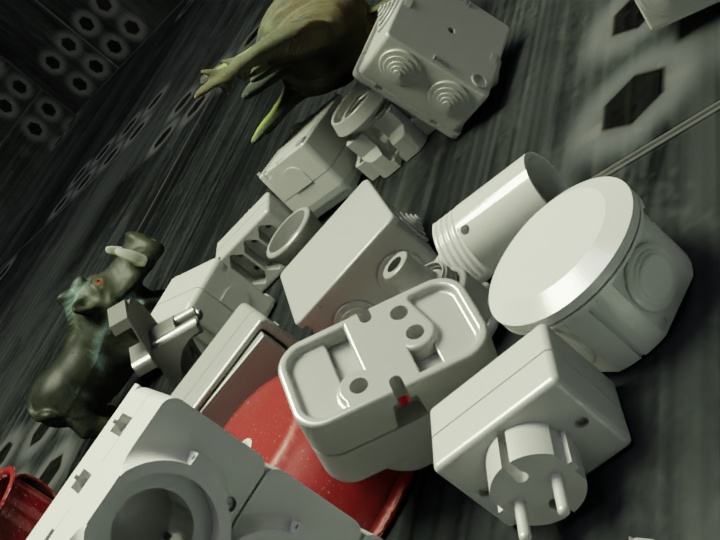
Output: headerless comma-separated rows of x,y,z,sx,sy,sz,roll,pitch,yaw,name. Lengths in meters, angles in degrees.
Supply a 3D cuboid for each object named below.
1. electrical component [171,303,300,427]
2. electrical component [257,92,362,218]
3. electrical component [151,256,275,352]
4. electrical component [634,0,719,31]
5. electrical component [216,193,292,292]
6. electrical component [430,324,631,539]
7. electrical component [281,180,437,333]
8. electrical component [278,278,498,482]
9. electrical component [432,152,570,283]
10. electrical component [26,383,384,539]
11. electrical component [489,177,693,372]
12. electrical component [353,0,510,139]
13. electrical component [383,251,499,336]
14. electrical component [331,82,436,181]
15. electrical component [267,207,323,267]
-0.073,0.079,0.681,0.096,0.062,0.061,-53,21,-6,electrical component
-0.028,-0.095,0.890,0.062,0.061,0.096,-32,20,41,electrical component
-0.125,0.040,0.852,0.096,0.062,0.061,-21,36,52,electrical component
0.166,-0.194,0.599,0.048,0.099,0.099,-21,34,30,electrical component
-0.081,-0.029,0.898,0.066,0.047,0.076,-44,22,17,electrical component
0.068,0.074,0.425,0.066,0.047,0.076,-42,23,23,electrical component
0.000,0.000,0.683,0.099,0.048,0.099,-48,21,8,electrical component
0.018,0.055,0.506,0.095,0.059,0.053,-25,44,-1,electrical component
0.072,-0.023,0.581,0.081,0.043,0.043,-37,25,31,electrical component
-0.048,0.125,0.431,0.089,0.150,0.062,-57,20,-15,electrical component
0.100,0.003,0.471,0.080,0.051,0.080,-42,23,22,electrical component
0.054,-0.156,0.765,0.048,0.100,0.099,-47,17,49,electrical component
0.040,0.015,0.558,0.048,0.062,0.048,-42,23,22,electrical component
0.016,-0.113,0.827,0.078,0.057,0.058,-38,25,31,electrical component
-0.031,-0.011,0.753,0.045,0.055,0.045,-42,23,22,electrical component
